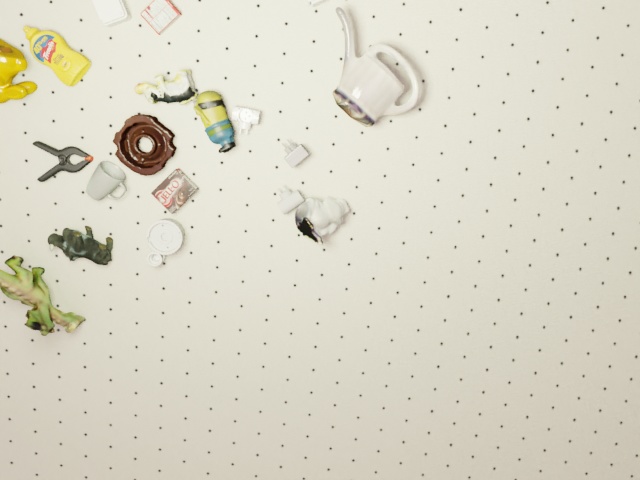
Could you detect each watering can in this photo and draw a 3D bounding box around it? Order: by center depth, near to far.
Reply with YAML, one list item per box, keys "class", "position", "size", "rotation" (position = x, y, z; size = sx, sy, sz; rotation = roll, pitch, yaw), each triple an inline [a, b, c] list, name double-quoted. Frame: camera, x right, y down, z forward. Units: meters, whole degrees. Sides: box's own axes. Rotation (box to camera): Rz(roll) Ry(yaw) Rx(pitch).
- class: "watering can"
  position: [0.121, -0.472, 1.471]
  size: [0.346, 0.223, 0.105]
  rotation: [40, 9, -9]

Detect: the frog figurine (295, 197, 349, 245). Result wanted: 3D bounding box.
- class: "frog figurine"
  position: [0.005, -0.079, 1.568]
  size: [0.162, 0.136, 0.122]
  rotation: [-49, 20, -27]

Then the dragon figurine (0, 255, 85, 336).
- class: "dragon figurine"
  position: [-0.844, 0.174, 1.489]
  size: [0.246, 0.122, 0.404]
  rotation: [41, -5, 28]
